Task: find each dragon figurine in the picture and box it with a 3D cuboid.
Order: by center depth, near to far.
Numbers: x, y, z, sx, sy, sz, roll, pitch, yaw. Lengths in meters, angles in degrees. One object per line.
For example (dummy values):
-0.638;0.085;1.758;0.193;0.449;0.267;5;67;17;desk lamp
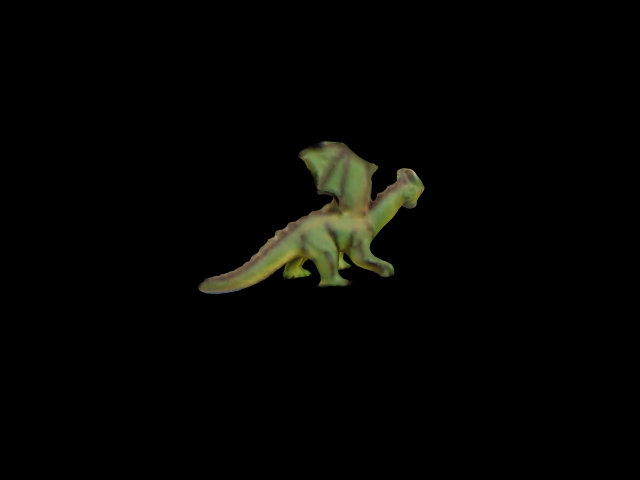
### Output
0.003;-0.043;0.850;0.411;0.240;0.123;-7;16;-22;dragon figurine
